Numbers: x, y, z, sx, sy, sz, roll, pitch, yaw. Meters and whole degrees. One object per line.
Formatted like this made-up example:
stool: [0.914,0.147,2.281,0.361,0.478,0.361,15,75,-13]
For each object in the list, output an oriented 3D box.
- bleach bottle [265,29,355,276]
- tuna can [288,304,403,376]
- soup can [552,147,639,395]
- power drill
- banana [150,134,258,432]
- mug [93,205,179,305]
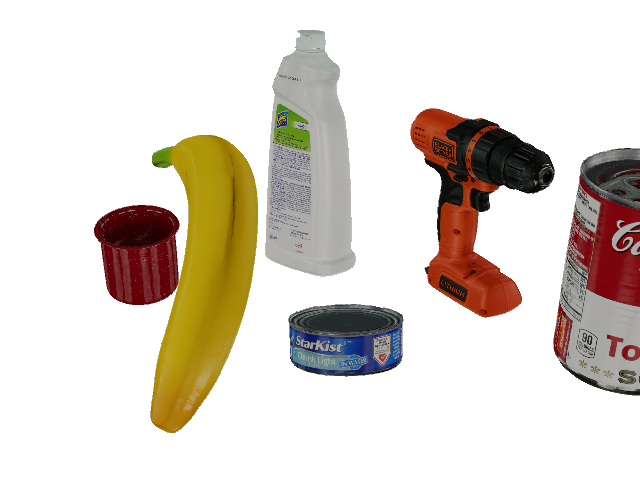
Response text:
bleach bottle: [-0.008,-0.095,1.137,0.103,0.251,0.067,17,23,38]
tuna can: [0.019,0.073,0.795,0.086,0.034,0.086,-1,10,0]
soup can: [0.153,0.015,0.518,0.068,0.102,0.068,2,27,-1]
power drill: [0.157,-0.024,1.032,0.057,0.188,0.185,-16,27,-25]
banana: [-0.060,0.005,0.561,0.037,0.198,0.070,24,-51,-28]
mug: [-0.210,0.014,1.197,0.117,0.081,0.093,26,40,35]
